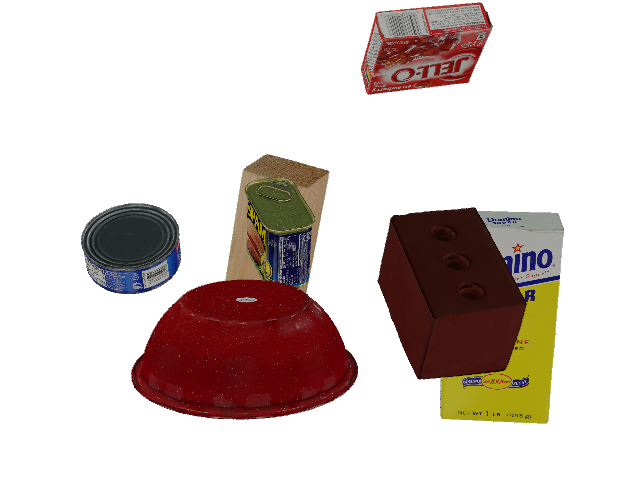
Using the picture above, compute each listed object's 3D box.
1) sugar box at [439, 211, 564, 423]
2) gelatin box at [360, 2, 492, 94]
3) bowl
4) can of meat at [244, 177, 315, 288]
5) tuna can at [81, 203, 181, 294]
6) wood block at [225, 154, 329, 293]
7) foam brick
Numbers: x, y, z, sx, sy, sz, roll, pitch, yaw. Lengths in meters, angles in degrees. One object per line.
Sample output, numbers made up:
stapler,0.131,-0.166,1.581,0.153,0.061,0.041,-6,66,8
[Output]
sugar box,0.148,0.064,0.885,0.093,0.176,0.048,1,23,5
gelatin box,0.082,-0.149,0.835,0.089,0.030,0.073,-7,-25,-12
bowl,-0.053,0.067,0.753,0.162,0.055,0.162,1,16,0
can of meat,-0.046,-0.006,1.162,0.057,0.084,0.102,-10,38,-18
tuna can,-0.166,0.007,0.945,0.086,0.034,0.086,0,43,0
wood block,-0.060,0.005,1.374,0.090,0.206,0.090,16,22,13
foam brick,0.069,0.028,0.578,0.053,0.051,0.078,-6,45,-16
